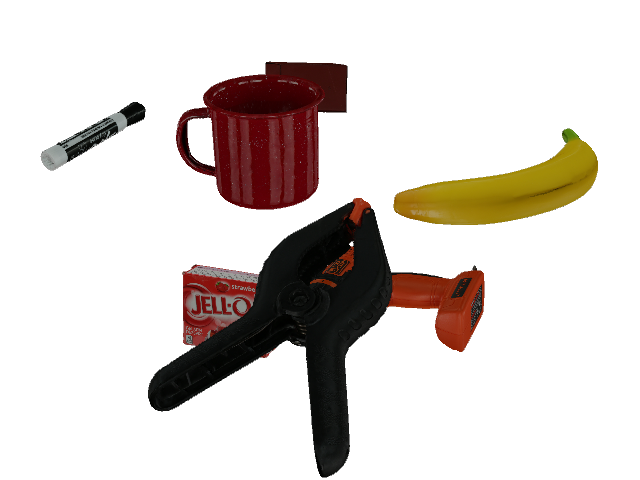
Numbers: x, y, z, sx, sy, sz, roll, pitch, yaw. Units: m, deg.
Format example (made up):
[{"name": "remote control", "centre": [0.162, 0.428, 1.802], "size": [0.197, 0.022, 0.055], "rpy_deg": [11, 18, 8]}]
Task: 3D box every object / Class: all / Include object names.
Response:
[{"name": "banana", "centre": [0.149, -0.041, 0.811], "size": [0.197, 0.037, 0.070], "rpy_deg": [-19, 26, -32]}, {"name": "marker", "centre": [-0.204, -0.097, 0.972], "size": [0.020, 0.020, 0.120], "rpy_deg": [0, 28, 40]}, {"name": "power drill", "centre": [0.071, 0.068, 1.143], "size": [0.188, 0.057, 0.184], "rpy_deg": [9, 30, 21]}, {"name": "mug", "centre": [-0.055, -0.076, 0.832], "size": [0.117, 0.081, 0.093], "rpy_deg": [0, 28, 2]}, {"name": "clamp", "centre": [-0.003, 0.051, 0.598], "size": [0.120, 0.171, 0.039], "rpy_deg": [28, -25, 24]}, {"name": "gelatin box", "centre": [-0.086, 0.066, 1.004], "size": [0.089, 0.073, 0.030], "rpy_deg": [8, 18, 18]}, {"name": "foam brick", "centre": [-0.015, -0.164, 1.143], "size": [0.078, 0.051, 0.053], "rpy_deg": [-2, 12, -19]}]
